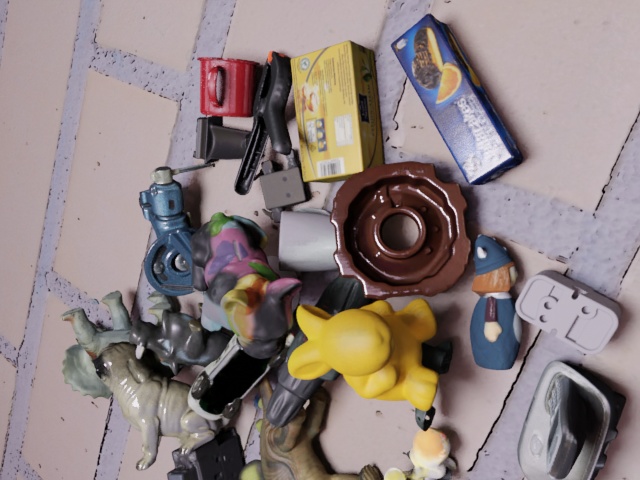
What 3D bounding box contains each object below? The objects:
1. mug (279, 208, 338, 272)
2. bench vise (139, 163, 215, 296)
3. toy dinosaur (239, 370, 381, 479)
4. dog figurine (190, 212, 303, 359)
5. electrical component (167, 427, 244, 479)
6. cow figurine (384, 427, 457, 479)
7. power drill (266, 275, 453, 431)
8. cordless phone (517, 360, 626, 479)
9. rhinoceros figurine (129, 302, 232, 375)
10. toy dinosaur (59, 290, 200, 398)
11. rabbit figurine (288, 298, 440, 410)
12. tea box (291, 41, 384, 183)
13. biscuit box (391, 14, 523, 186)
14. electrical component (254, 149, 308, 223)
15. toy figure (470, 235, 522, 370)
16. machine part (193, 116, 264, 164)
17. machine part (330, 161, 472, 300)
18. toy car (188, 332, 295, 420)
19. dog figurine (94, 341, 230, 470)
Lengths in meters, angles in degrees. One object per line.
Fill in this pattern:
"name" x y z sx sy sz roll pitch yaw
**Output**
"mug" -0.002 -0.002 0.742 0.107 0.110 0.080 5 126 -1
"bench vise" -0.214 0.005 0.842 0.241 0.129 0.223 39 124 51
"toy dinosaur" -0.005 0.384 0.772 0.198 0.105 0.472 -47 60 35
"dog figurine" -0.092 0.046 0.658 0.219 0.108 0.191 155 105 -70
"electrical component" -0.181 0.379 0.863 0.058 0.134 0.115 -19 85 31
"cow figurine" 0.126 0.320 0.692 0.068 0.098 0.167 30 91 33
"power drill" 0.055 0.169 0.697 0.208 0.086 0.232 17 80 30
"cordless phone" 0.245 0.216 0.541 0.089 0.184 0.146 20 105 26
"rhinoceros figurine" -0.199 0.161 0.843 0.190 0.073 0.112 21 113 -16
"toy dinosaur" -0.317 0.192 0.954 0.405 0.131 0.192 -2 110 26
"rabbit figurine" 0.047 0.109 0.581 0.163 0.173 0.122 7 77 19
"tea box" 0.024 -0.165 0.720 0.098 0.068 0.169 -3 91 33
"biscuit box" 0.162 -0.163 0.635 0.063 0.059 0.202 -33 76 31
"electrical component" -0.059 -0.076 0.800 0.078 0.045 0.102 -19 86 4
"toy figure" 0.204 0.071 0.627 0.058 0.064 0.154 0 91 -8
"machine part" -0.150 -0.156 0.853 0.139 0.039 0.084 17 98 33
"machine part" 0.098 -0.010 0.660 0.179 0.056 0.179 -1 86 10
"toy car" -0.119 0.188 0.796 0.073 0.056 0.201 37 105 -16
"dog figurine" -0.249 0.237 0.857 0.121 0.172 0.190 -11 97 67
